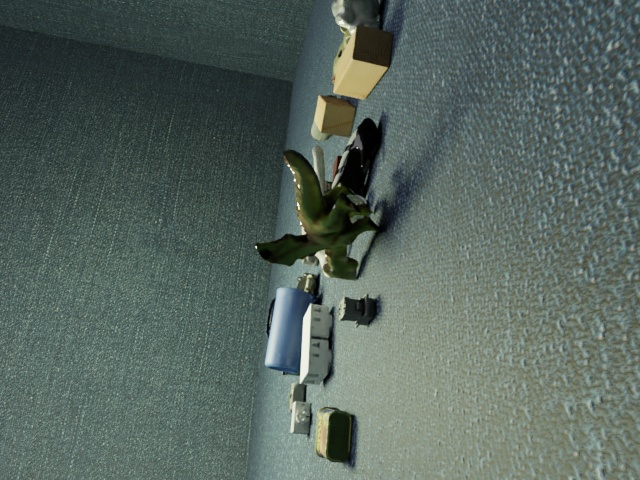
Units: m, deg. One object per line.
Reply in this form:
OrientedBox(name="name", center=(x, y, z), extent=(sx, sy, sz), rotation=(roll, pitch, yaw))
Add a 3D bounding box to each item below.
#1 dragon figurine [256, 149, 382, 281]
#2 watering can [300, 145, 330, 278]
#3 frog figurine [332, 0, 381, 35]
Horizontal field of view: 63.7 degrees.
OrientedBox(name="dragon figurine", center=(-0.022, -0.018, 1.051), extent=(0.240, 0.405, 0.125), rotation=(-37, 46, 17))
OrientedBox(name="watering can", center=(0.004, -0.071, 1.411), extent=(0.223, 0.104, 0.349), rotation=(159, 105, -79))
OrientedBox(name="frog figurine", center=(0.105, -0.583, 1.351), extent=(0.122, 0.139, 0.157), rotation=(1, 118, 46))
